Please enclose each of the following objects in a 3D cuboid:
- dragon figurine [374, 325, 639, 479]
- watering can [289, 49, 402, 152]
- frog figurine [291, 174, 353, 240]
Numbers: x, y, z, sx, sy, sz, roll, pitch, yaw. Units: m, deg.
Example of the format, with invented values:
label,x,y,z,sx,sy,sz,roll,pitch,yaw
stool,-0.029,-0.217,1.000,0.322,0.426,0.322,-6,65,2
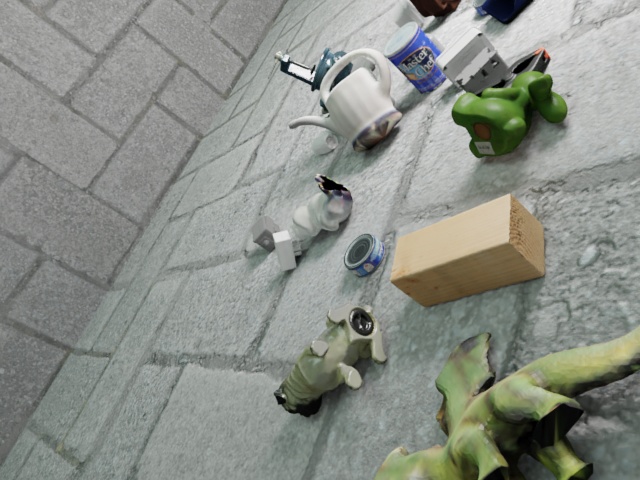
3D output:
label,x,y,z,sx,sy,sz,roll,pitch,yaw
dragon figurine,0.206,0.181,0.599,0.121,0.409,0.246,40,5,-19
watering can,0.067,-0.320,1.307,0.105,0.225,0.342,-24,-10,-47
frog figurine,0.004,-0.061,1.209,0.122,0.157,0.140,9,25,-32
